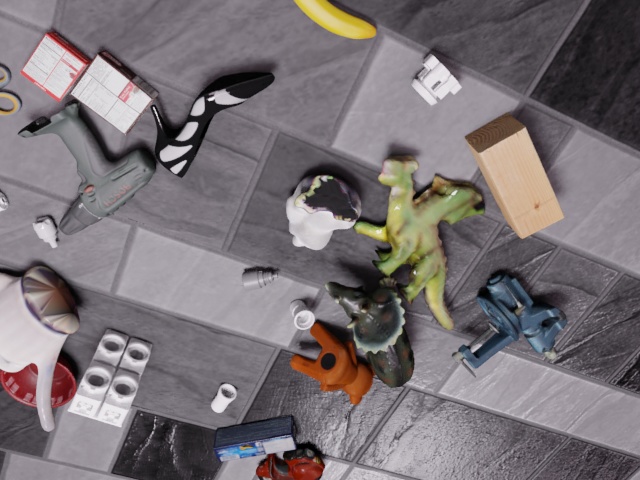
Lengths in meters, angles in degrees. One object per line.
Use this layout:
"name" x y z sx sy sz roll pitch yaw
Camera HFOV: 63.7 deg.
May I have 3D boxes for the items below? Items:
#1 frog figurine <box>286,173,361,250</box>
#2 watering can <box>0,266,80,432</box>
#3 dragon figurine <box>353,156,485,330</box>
"frog figurine" 0.003 -0.050 0.986 0.137 0.125 0.156 -1 156 -12
"watering can" -0.578 0.202 1.044 0.223 0.105 0.347 -33 91 14
"dragon figurine" 0.225 -0.006 1.010 0.241 0.124 0.405 -42 117 10
